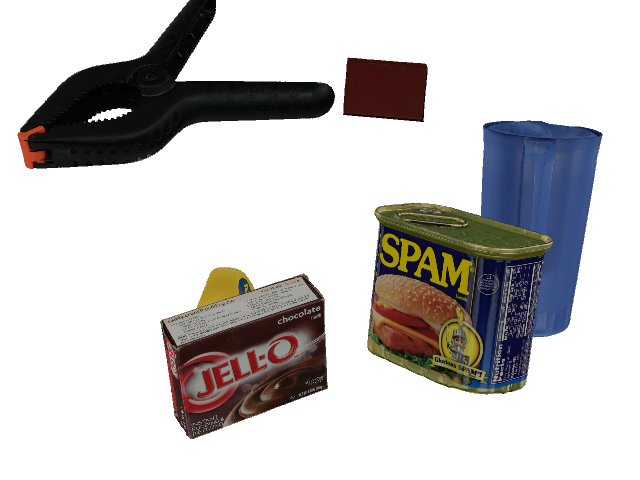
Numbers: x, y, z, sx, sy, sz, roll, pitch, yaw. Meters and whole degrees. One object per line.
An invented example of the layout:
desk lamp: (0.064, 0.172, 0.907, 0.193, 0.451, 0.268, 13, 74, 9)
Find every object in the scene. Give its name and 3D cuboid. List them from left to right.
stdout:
clamp: (-0.106, -0.098, 0.743, 0.209, 0.036, 0.165, -34, 53, -29)
mustard bottle: (-0.108, 0.085, 1.178, 0.058, 0.096, 0.191, 1, 27, 4)
pudding box: (-0.052, 0.082, 0.757, 0.113, 0.090, 0.039, -19, 42, -20)
foam brick: (0.061, -0.143, 1.011, 0.078, 0.051, 0.053, 5, 14, 4)
can of meat: (0.073, 0.031, 0.596, 0.057, 0.084, 0.102, -7, 18, -40)
pitcher: (0.244, -0.014, 1.232, 0.149, 0.243, 0.145, -6, 16, -31)
